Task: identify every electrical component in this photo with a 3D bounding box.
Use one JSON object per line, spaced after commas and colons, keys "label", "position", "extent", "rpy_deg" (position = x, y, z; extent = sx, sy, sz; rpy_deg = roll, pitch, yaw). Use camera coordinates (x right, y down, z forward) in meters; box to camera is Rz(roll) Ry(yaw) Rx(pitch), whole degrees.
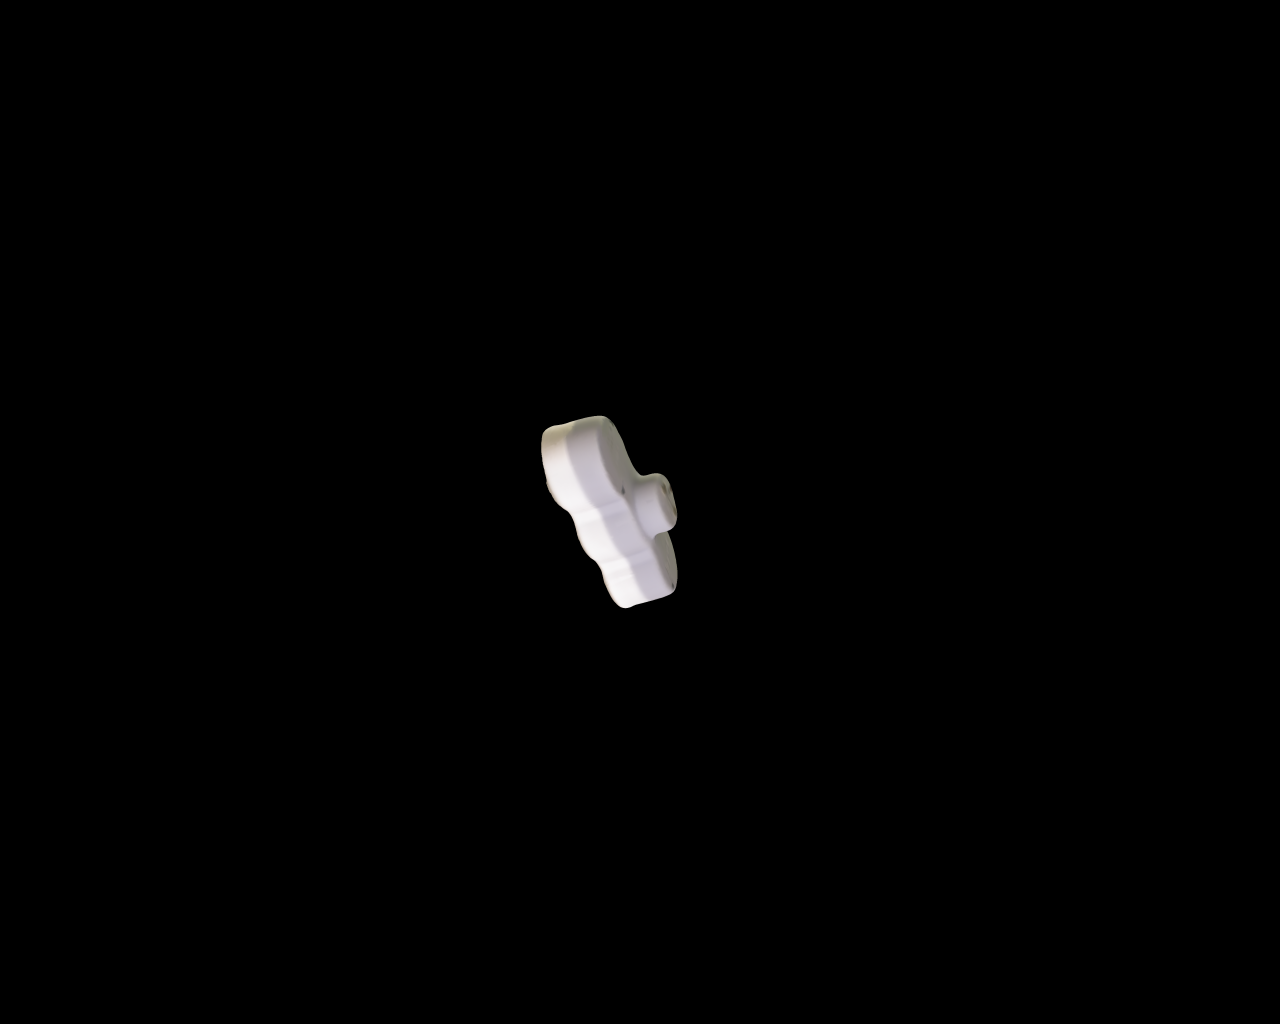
{"label": "electrical component", "position": [0.001, -0.003, 0.650], "extent": [0.074, 0.138, 0.052], "rpy_deg": [-16, 39, 13]}
